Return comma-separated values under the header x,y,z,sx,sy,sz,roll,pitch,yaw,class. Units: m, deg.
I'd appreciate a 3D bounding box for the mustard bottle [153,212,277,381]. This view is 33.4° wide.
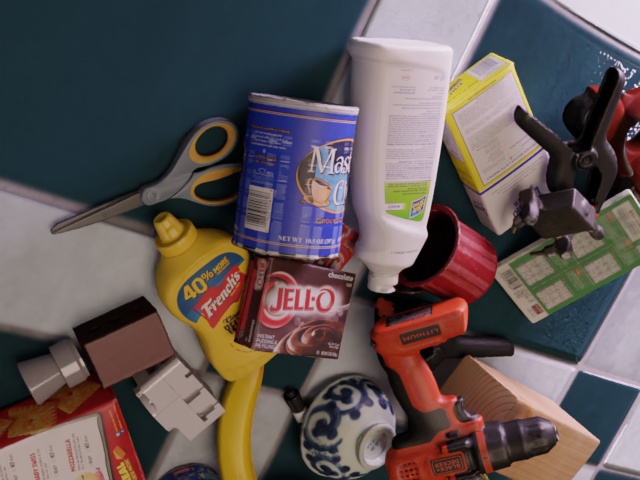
x,y,z,sx,sy,sz,roll,pitch,yaw,class
-0.104,0.046,1.041,0.096,0.058,0.191,-38,124,-8,mustard bottle

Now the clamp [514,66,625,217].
x,y,z,sx,sy,sz,roll,pitch,yaw,class
0.263,-0.093,1.124,0.120,0.039,0.171,-12,123,-3,clamp

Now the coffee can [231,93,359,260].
x,y,z,sx,sy,sz,roll,pitch,yaw,class
-0.024,-0.060,0.990,0.102,0.103,0.140,3,100,-28,coffee can

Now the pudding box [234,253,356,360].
x,y,z,sx,sy,sz,roll,pitch,yaw,class
-0.024,0.066,1.046,0.113,0.039,0.090,11,92,-42,pudding box

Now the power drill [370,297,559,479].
x,y,z,sx,sy,sz,roll,pitch,yaw,class
0.140,0.159,1.112,0.184,0.057,0.187,-15,99,8,power drill

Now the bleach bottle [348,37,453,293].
x,y,z,sx,sy,sz,roll,pitch,yaw,class
0.067,-0.070,1.054,0.102,0.068,0.251,-3,108,-28,bleach bottle

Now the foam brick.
x,y,z,sx,sy,sz,roll,pitch,yaw,class
-0.187,0.097,1.020,0.078,0.053,0.051,-25,111,-16,foam brick

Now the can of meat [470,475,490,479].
x,y,z,sx,sy,sz,roll,pitch,yaw,class
0.174,0.323,1.315,0.084,0.057,0.102,-36,124,-5,can of meat

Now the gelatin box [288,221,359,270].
x,y,z,sx,sy,sz,roll,pitch,yaw,class
-0.007,0.001,1.087,0.073,0.030,0.089,-50,125,2,gelatin box

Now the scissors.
x,y,z,sx,sy,sz,roll,pitch,yaw,class
-0.152,-0.062,0.991,0.201,0.016,0.096,-8,114,-25,scissors

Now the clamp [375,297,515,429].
x,y,z,sx,sy,sz,roll,pitch,yaw,class
0.131,0.124,1.211,0.164,0.036,0.210,-40,128,-7,clamp

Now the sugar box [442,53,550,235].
x,y,z,sx,sy,sz,roll,pitch,yaw,class
0.186,-0.099,1.131,0.093,0.048,0.176,-35,128,-8,sugar box

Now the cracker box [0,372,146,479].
x,y,z,sx,sy,sz,roll,pitch,yaw,class
-0.282,0.243,1.034,0.213,0.072,0.164,-22,120,-16,cracker box

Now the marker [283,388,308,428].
x,y,z,sx,sy,sz,roll,pitch,yaw,class
-0.012,0.209,1.188,0.020,0.020,0.121,-32,123,-11,marker

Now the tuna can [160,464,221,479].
x,y,z,sx,sy,sz,roll,pitch,yaw,class
-0.140,0.286,1.149,0.086,0.034,0.086,-11,117,-23,tuna can

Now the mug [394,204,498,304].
x,y,z,sx,sy,sz,roll,pitch,yaw,class
0.126,0.026,1.139,0.117,0.093,0.081,-35,136,28,mug

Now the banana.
x,y,z,sx,sy,sz,roll,pitch,yaw,class
-0.078,0.217,1.125,0.070,0.037,0.198,-6,95,19,banana

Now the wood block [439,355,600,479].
x,y,z,sx,sy,sz,roll,pitch,yaw,class
0.228,0.222,1.251,0.205,0.091,0.090,30,99,-45,wood block
